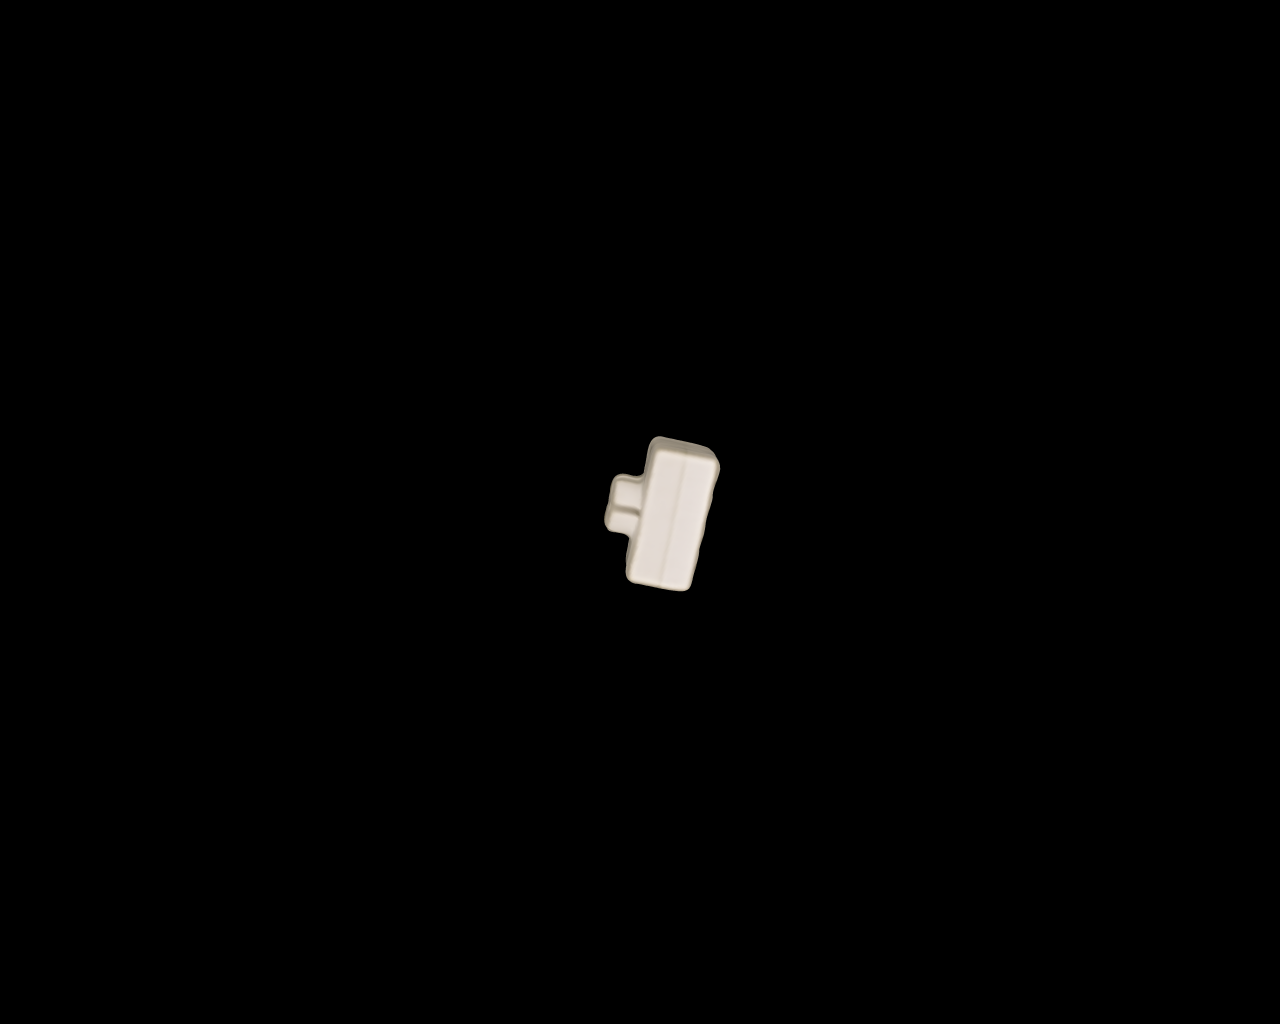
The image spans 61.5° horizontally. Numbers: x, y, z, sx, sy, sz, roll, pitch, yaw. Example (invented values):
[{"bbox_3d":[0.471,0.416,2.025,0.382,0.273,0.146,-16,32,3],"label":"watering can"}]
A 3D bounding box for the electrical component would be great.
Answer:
[{"bbox_3d":[0.001,-0.003,0.650,0.076,0.083,0.047,11,11,-2],"label":"electrical component"}]
